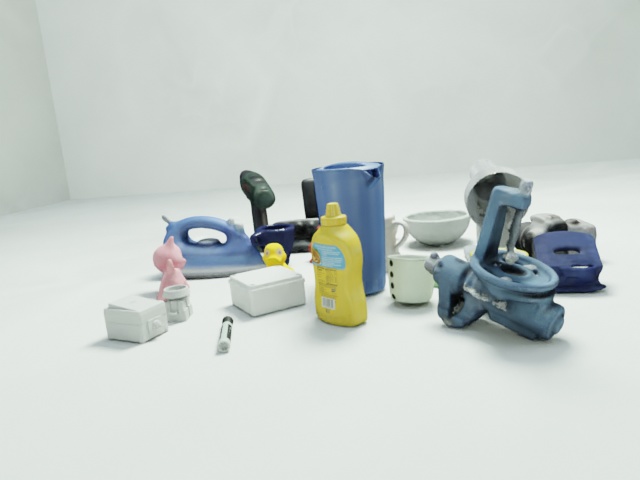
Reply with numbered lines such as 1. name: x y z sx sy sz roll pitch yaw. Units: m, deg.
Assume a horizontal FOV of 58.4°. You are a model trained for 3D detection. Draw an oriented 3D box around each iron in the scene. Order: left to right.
1. iron: -0.247 0.006 1.310 0.258 0.141 0.119 -3 12 12

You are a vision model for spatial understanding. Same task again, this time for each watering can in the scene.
1. watering can: 0.102 -0.033 1.215 0.172 0.194 0.101 -3 12 10

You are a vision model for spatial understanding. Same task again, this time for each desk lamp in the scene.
1. desk lamp: 0.343 -0.053 1.158 0.118 0.214 0.203 -4 11 6

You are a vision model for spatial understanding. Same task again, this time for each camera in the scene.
1. camera: 0.466 -0.009 1.173 0.143 0.101 0.136 -7 12 -11

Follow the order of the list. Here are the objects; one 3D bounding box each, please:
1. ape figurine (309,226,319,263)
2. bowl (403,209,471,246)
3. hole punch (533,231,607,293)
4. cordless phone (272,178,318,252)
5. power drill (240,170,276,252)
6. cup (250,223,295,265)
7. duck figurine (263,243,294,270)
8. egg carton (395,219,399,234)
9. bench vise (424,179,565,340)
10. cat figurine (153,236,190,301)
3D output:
1. ape figurine: 0.012 0.005 1.330 0.076 0.092 0.077 -11 13 -26
2. bowl: 0.288 -0.027 1.407 0.167 0.075 0.167 -5 11 1
3. hole punch: 0.427 0.037 0.988 0.108 0.091 0.101 -3 12 13
4. cordless phone: -0.053 -0.065 1.469 0.147 0.185 0.094 -5 11 1
5. power drill: -0.169 -0.079 1.531 0.076 0.208 0.229 -9 12 -19
6. cup: -0.108 0.017 1.313 0.091 0.095 0.118 6 16 43
7. duck figurine: -0.091 0.048 1.177 0.077 0.086 0.104 -5 11 3
8. egg carton: 0.131 -0.025 1.482 0.107 0.069 0.151 4 14 37
9. bench vise: 0.234 0.024 0.807 0.206 0.220 0.122 1 13 28
10. cat figurine: -0.305 0.053 1.164 0.067 0.118 0.127 -8 12 -14
